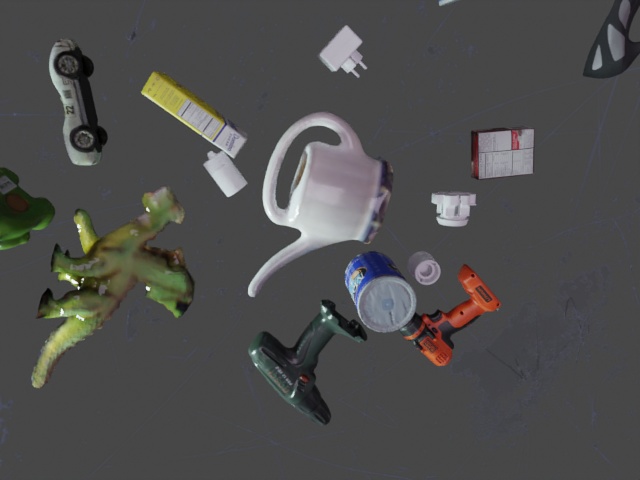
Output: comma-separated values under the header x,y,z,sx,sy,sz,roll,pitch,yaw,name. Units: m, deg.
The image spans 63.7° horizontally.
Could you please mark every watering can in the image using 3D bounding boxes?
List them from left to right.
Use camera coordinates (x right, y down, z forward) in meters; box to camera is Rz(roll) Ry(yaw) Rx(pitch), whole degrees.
x,y,z,sx,sy,sz,roll,pitch,yaw,name
0.003,-0.046,0.910,0.224,0.105,0.344,13,102,-11,watering can

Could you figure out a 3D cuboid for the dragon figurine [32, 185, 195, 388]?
x,y,z,sx,sy,sz,roll,pitch,yaw,name
-0.344,0.088,0.908,0.242,0.124,0.406,13,103,-18,dragon figurine
